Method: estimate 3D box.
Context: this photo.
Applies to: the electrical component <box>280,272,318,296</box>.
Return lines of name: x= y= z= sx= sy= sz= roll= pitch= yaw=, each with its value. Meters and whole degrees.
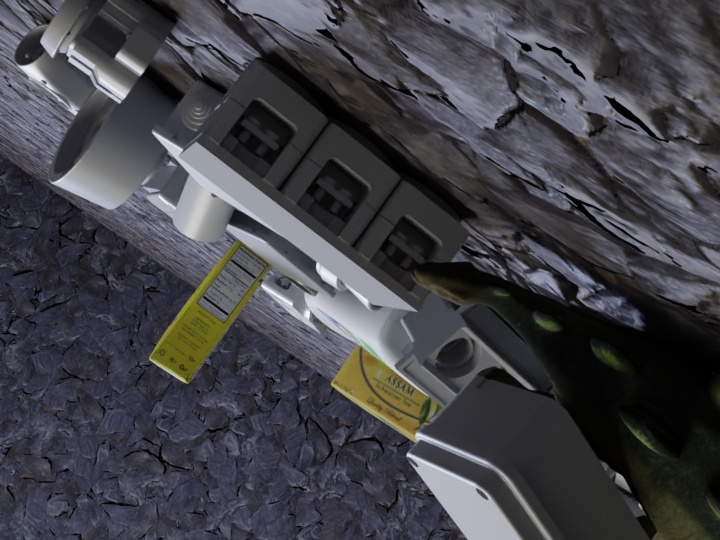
electrical component: x=-0.044 y=-0.006 z=0.970 sx=0.040 sy=0.046 sz=0.040 roll=34 pitch=171 yaw=6

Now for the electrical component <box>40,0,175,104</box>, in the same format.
electrical component: x=-0.149 y=-0.138 z=0.633 sx=0.057 sy=0.058 sz=0.078 roll=35 pitch=172 yaw=-16

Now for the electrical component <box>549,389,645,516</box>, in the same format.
electrical component: x=0.184 y=0.128 z=0.759 sx=0.121 sy=0.079 sz=0.063 roll=31 pitch=148 yaw=27

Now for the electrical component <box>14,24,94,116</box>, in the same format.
electrical component: x=-0.257 y=-0.170 z=0.908 sx=0.079 sy=0.044 sz=0.077 roll=28 pitch=169 yaw=41

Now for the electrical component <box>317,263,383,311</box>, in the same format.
electrical component: x=0.000 y=0.000 z=0.840 sx=0.055 sy=0.045 sz=0.045 roll=32 pitch=171 yaw=25

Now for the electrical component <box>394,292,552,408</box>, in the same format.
electrical component: x=0.088 y=0.071 z=0.817 sx=0.121 sy=0.079 sz=0.063 roll=41 pitch=-169 yaw=-34

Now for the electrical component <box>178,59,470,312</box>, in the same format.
electrical component: x=-0.020 y=-0.047 z=0.611 sx=0.150 sy=0.061 sz=0.089 roll=37 pitch=171 yaw=-13

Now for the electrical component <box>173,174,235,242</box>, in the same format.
electrical component: x=-0.115 y=-0.066 z=0.848 sx=0.043 sy=0.081 sz=0.043 roll=20 pitch=-148 yaw=-13

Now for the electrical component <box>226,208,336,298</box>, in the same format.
electrical component: x=-0.058 y=-0.029 z=0.894 sx=0.100 sy=0.048 sz=0.100 roll=41 pitch=169 yaw=-36

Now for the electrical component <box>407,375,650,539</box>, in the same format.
electrical component: x=0.086 y=0.118 z=0.555 sx=0.113 sy=0.057 sz=0.078 roll=55 pitch=159 yaw=-24

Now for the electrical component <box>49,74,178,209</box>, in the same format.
electrical component: x=-0.182 y=-0.097 z=0.821 sx=0.060 sy=0.108 sz=0.108 roll=33 pitch=173 yaw=-28

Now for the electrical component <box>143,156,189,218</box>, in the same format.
electrical component: x=-0.144 y=-0.074 z=0.934 sx=0.061 sy=0.061 sz=0.096 roll=38 pitch=171 yaw=-16

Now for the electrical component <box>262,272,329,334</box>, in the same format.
electrical component: x=-0.057 y=0.027 z=1.181 sx=0.056 sy=0.050 sz=0.089 roll=30 pitch=170 yaw=31

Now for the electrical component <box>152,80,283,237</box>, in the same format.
electrical component: x=-0.079 y=-0.075 z=0.726 sx=0.100 sy=0.048 sz=0.099 roll=32 pitch=171 yaw=23
